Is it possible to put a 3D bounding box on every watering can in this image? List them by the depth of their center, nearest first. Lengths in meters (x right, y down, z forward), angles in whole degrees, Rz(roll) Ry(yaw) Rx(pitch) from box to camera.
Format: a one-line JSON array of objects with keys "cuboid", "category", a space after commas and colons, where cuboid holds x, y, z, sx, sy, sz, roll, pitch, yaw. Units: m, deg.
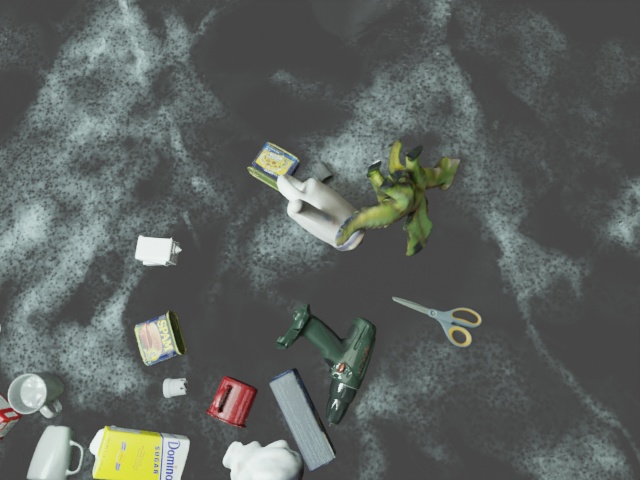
[{"cuboid": [0.003, -0.055, 1.092, 0.223, 0.352, 0.103, 35, 100, -14], "category": "watering can"}]

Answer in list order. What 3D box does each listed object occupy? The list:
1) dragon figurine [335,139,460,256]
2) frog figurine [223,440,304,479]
[{"cuboid": [0.188, -0.065, 1.125, 0.122, 0.238, 0.417, 8, 50, 48], "category": "dragon figurine"}, {"cuboid": [-0.117, 0.465, 1.065, 0.161, 0.120, 0.139, 40, 49, 20], "category": "frog figurine"}]
